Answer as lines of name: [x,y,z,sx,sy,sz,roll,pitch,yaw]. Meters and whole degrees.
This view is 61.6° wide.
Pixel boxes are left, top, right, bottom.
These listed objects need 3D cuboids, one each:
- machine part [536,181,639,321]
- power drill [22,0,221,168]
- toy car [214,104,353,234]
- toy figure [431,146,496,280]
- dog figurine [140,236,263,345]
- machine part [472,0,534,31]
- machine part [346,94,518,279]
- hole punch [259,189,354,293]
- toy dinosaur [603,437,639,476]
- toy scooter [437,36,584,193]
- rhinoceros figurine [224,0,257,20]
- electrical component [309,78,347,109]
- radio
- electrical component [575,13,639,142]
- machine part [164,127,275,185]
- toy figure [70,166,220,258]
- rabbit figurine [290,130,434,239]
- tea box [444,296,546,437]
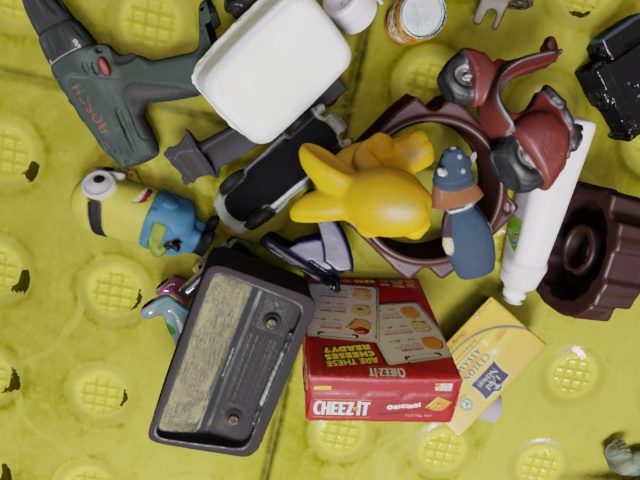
machine part: [0.337,0.014,0.672,0.056,0.179,0.179,11,104,-7]
power drill: [-0.212,-0.214,0.633,0.207,0.086,0.231,-20,106,-2]
toy car: [-0.049,-0.085,0.672,0.202,0.056,0.073,-38,88,16]
toy figure: [0.162,-0.031,0.620,0.058,0.064,0.154,-9,102,38]
dog figurine: [-0.118,0.128,0.714,0.191,0.108,0.219,-33,108,3]
machine part: [0.246,-0.362,0.618,0.079,0.079,0.243,22,101,-8]
machine part: [0.132,-0.067,0.684,0.201,0.087,0.201,-44,102,10]
hole punch: [-0.001,-0.002,0.674,0.116,0.142,0.092,36,91,-3]
toy dinosaur: [0.570,0.344,0.798,0.405,0.131,0.192,-34,103,12]
toy scooter: [0.231,-0.151,0.598,0.135,0.075,0.184,-34,88,-3]
rhinoceros figurine: [-0.039,-0.332,0.620,0.112,0.073,0.190,33,103,1]
electrical component: [-0.010,-0.196,0.664,0.102,0.045,0.078,-34,102,6]
radio: [-0.101,0.134,0.624,0.131,0.073,0.229,19,106,-14]
electrical component: [0.397,-0.209,0.675,0.115,0.058,0.134,-35,104,4]
machine part: [-0.120,-0.119,0.670,0.139,0.084,0.039,-28,60,-5]
toy figure: [-0.223,-0.028,0.680,0.180,0.082,0.089,24,100,-11]
rabbit figurine: [0.054,-0.056,0.551,0.162,0.173,0.121,9,108,-9]
tea box: [0.209,0.168,0.734,0.098,0.068,0.169,42,92,12]
